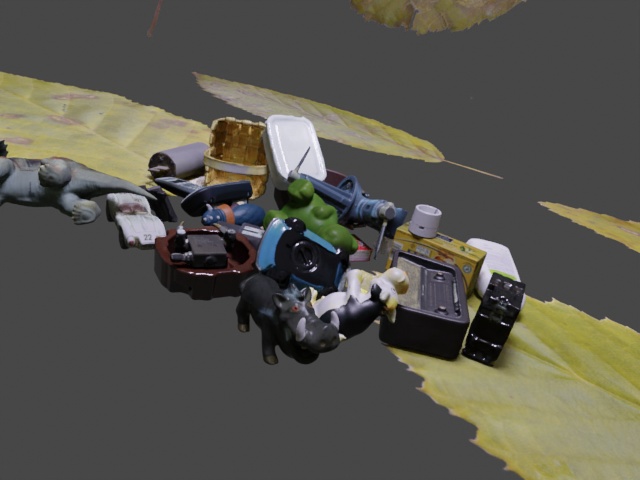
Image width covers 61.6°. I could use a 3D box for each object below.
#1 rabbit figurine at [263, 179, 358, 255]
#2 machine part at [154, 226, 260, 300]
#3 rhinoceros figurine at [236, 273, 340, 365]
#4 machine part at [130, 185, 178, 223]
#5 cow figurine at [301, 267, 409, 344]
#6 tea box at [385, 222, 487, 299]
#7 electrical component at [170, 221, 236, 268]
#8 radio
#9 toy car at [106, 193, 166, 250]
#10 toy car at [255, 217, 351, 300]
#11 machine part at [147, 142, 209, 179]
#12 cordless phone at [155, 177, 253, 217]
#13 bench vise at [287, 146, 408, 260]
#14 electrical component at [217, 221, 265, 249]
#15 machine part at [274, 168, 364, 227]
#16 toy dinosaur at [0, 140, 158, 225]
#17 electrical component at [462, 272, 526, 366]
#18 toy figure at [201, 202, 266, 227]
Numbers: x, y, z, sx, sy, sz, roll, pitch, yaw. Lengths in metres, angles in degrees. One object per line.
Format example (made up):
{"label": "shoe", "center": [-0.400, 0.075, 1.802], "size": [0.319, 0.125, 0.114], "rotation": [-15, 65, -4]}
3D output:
{"label": "rabbit figurine", "center": [-0.002, -0.003, 0.962], "size": [0.159, 0.121, 0.170], "rotation": [48, -5, -40]}
{"label": "machine part", "center": [-0.186, 0.036, 0.886], "size": [0.179, 0.056, 0.179], "rotation": [11, 24, -5]}
{"label": "rhinoceros figurine", "center": [-0.044, 0.106, 0.729], "size": [0.073, 0.112, 0.191], "rotation": [-2, 19, -37]}
{"label": "machine part", "center": [-0.330, -0.077, 1.064], "size": [0.039, 0.084, 0.139], "rotation": [-40, 40, -25]}
{"label": "cow figurine", "center": [0.053, 0.098, 0.773], "size": [0.167, 0.068, 0.098], "rotation": [-21, 37, 12]}
{"label": "tea box", "center": [0.224, 0.041, 1.046], "size": [0.170, 0.098, 0.068], "rotation": [25, 26, 24]}
{"label": "electrical component", "center": [-0.181, 0.006, 0.833], "size": [0.102, 0.045, 0.078], "rotation": [3, 26, -20]}
{"label": "radio", "center": [0.175, 0.101, 0.906], "size": [0.131, 0.073, 0.230], "rotation": [15, 24, 5]}
{"label": "toy car", "center": [-0.336, -0.037, 0.972], "size": [0.073, 0.056, 0.202], "rotation": [-2, 26, -33]}
{"label": "toy car", "center": [-0.036, 0.037, 0.859], "size": [0.161, 0.109, 0.103], "rotation": [25, -19, -22]}
{"label": "machine part", "center": [-0.335, -0.190, 1.308], "size": [0.079, 0.079, 0.243], "rotation": [20, 25, 15]}
{"label": "cordless phone", "center": [-0.251, -0.102, 1.147], "size": [0.184, 0.088, 0.146], "rotation": [23, 24, 33]}
{"label": "bench vise", "center": [0.047, -0.077, 1.087], "size": [0.240, 0.128, 0.224], "rotation": [27, 7, -20]}
{"label": "electrical component", "center": [-0.138, 0.003, 1.000], "size": [0.119, 0.047, 0.075], "rotation": [11, 22, -4]}
{"label": "machine part", "center": [-0.003, -0.111, 1.297], "size": [0.201, 0.087, 0.202], "rotation": [6, 22, -16]}
{"label": "toy dinosaur", "center": [-0.496, -0.105, 0.953], "size": [0.405, 0.131, 0.192], "rotation": [7, 25, -16]}
{"label": "electrical component", "center": [0.282, 0.121, 0.867], "size": [0.058, 0.114, 0.134], "rotation": [24, 24, 15]}
{"label": "toy figure", "center": [-0.175, -0.040, 1.064], "size": [0.154, 0.057, 0.064], "rotation": [-8, 52, -48]}
